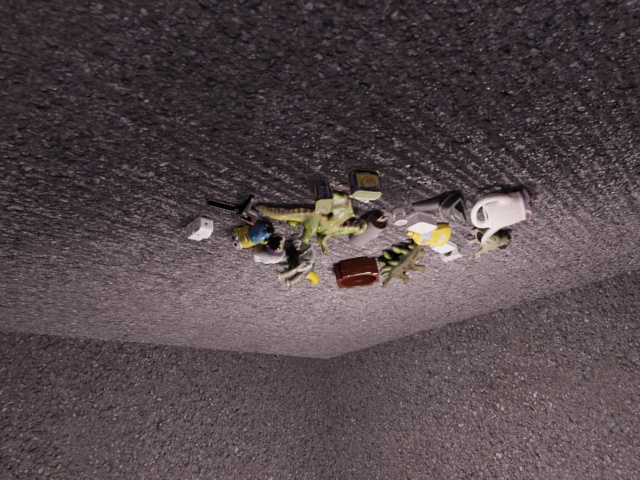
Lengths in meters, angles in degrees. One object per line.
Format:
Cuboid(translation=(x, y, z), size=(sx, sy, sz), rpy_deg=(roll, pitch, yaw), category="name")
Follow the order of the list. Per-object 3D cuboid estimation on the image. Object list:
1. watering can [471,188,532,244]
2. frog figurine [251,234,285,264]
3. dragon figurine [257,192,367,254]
Cuboid(translation=(0.698, -0.091, 1.976), size=(0.223, 0.106, 0.341), rpy_deg=(-15, 149, 14), category="watering can")
Cuboid(translation=(-0.208, 0.054, 2.020), size=(0.138, 0.124, 0.156), rpy_deg=(-15, 151, -36), category="frog figurine")
Cuboid(translation=(0.006, -0.091, 1.813), size=(0.406, 0.125, 0.239), rpy_deg=(28, 120, -35), category="dragon figurine")
